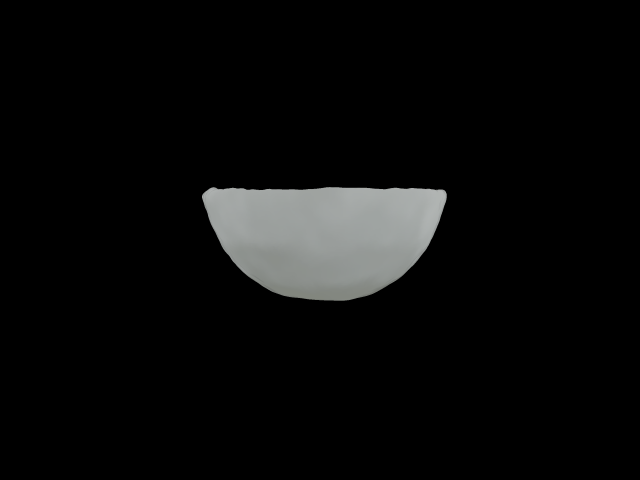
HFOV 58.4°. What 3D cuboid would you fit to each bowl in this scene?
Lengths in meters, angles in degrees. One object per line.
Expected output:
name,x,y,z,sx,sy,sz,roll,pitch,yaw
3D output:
bowl,0.004,0.001,0.400,0.167,0.075,0.167,0,3,0
